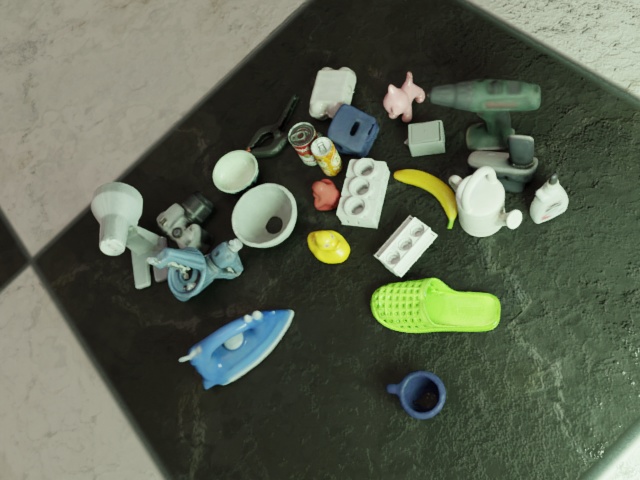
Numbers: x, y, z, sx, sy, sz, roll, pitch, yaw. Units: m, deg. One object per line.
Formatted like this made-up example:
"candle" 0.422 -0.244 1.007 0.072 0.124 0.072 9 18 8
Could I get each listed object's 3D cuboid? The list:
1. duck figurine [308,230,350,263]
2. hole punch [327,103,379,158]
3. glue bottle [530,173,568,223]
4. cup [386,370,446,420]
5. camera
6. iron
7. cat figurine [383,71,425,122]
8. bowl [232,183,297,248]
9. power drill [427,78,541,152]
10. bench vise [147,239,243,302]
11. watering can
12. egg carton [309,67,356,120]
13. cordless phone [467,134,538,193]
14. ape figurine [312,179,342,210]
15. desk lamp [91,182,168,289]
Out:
"duck figurine" 0.012 0.005 1.323 0.104 0.086 0.077 25 78 25
"hole punch" 0.083 -0.270 1.411 0.100 0.091 0.109 19 76 24
"glue bottle" 0.469 -0.092 1.167 0.078 0.173 0.037 -30 62 5
"cup" 0.193 0.309 1.135 0.117 0.095 0.092 5 70 20
"camera" -0.328 -0.052 1.448 0.142 0.101 0.137 39 84 27
"iron" -0.186 0.215 1.269 0.258 0.142 0.118 -36 62 1
"cat figurine" 0.197 -0.348 1.391 0.067 0.118 0.128 24 77 25
"bowl" -0.125 -0.049 1.396 0.167 0.075 0.167 -6 67 15
"power drill" 0.361 -0.279 1.259 0.229 0.209 0.075 -4 67 16
"bench vise" -0.292 0.043 1.330 0.207 0.220 0.121 -47 62 -4
"watering can" 0.341 -0.085 1.193 0.172 0.194 0.101 18 75 24
"egg carton" 0.034 -0.379 1.484 0.107 0.069 0.150 6 70 20
"cordless phone" 0.389 -0.184 1.224 0.147 0.185 0.094 7 71 21
"ape figurine" 0.009 -0.113 1.370 0.076 0.092 0.078 31 80 26
"desk lamp" -0.469 -0.013 1.413 0.118 0.214 0.203 -21 64 9
